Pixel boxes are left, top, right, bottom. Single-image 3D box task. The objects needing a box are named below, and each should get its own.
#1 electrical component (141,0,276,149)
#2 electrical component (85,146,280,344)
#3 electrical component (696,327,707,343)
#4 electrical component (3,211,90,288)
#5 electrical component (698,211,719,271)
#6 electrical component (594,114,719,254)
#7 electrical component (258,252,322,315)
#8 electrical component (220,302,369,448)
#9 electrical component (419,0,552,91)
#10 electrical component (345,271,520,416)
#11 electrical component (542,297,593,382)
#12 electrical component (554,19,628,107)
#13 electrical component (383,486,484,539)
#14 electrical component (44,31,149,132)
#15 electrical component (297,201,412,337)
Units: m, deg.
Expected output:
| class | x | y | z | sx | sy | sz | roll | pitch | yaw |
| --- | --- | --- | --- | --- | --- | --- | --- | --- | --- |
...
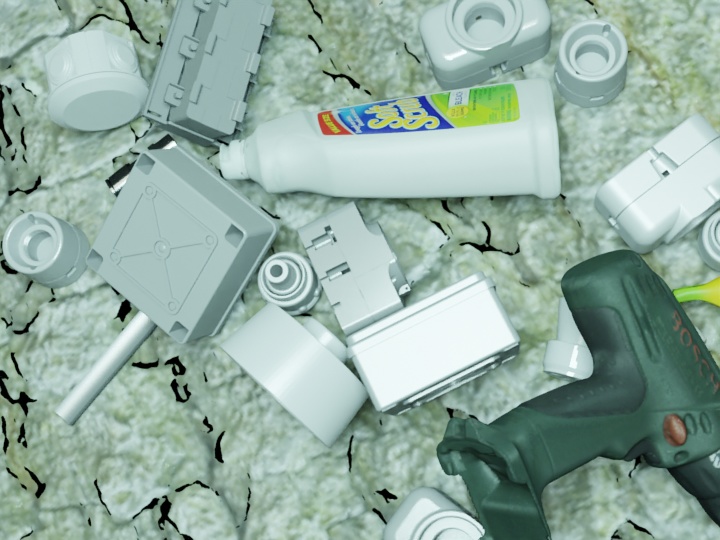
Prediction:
| class | x | y | z | sx | sy | sz | roll | pitch | yaw |
| --- | --- | --- | --- | --- | --- | --- | --- | --- | --- |
| electrical component | -0.113 | -0.164 | 0.843 | 0.079 | 0.063 | 0.121 | 21 | 79 | -30 |
| electrical component | -0.134 | -0.020 | 0.808 | 0.109 | 0.056 | 0.108 | 38 | 112 | 14 |
| electrical component | 0.217 | 0.045 | 0.767 | 0.040 | 0.040 | 0.046 | -36 | 70 | 0 |
| electrical component | -0.249 | -0.017 | 0.850 | 0.055 | 0.047 | 0.055 | -2 | 78 | 9 |
| electrical component | 0.264 | -0.023 | 0.761 | 0.043 | 0.062 | 0.043 | -2 | 78 | 9 |
| electrical component | 0.226 | -0.058 | 0.779 | 0.095 | 0.053 | 0.059 | -38 | 75 | 0 |
| electrical component | -0.056 | 0.007 | 0.806 | 0.048 | 0.062 | 0.048 | -2 | 78 | 8 |
| electrical component | -0.041 | 0.069 | 0.770 | 0.108 | 0.108 | 0.060 | 41 | 81 | 14 |
| electrical component | 0.096 | -0.183 | 0.823 | 0.095 | 0.059 | 0.053 | -21 | 76 | 4 |
| electrical component | 0.054 | 0.055 | 0.755 | 0.109 | 0.108 | 0.056 | -27 | 78 | 3 |
| electrical component | 0.158 | 0.052 | 0.772 | 0.045 | 0.045 | 0.055 | 15 | 81 | 12 |
| electrical component | 0.175 | -0.157 | 0.811 | 0.055 | 0.047 | 0.055 | -2 | 78 | 9 |
| electrical component | 0.066 | 0.196 | 0.749 | 0.095 | 0.059 | 0.053 | 35 | 86 | 14 |
| electrical component | -0.210 | -0.148 | 0.855 | 0.080 | 0.080 | 0.051 | -18 | 71 | 5 |
| electrical component | 0.000 | 0.000 | 0.805 | 0.056 | 0.050 | 0.089 | -26 | 76 | 4 |
